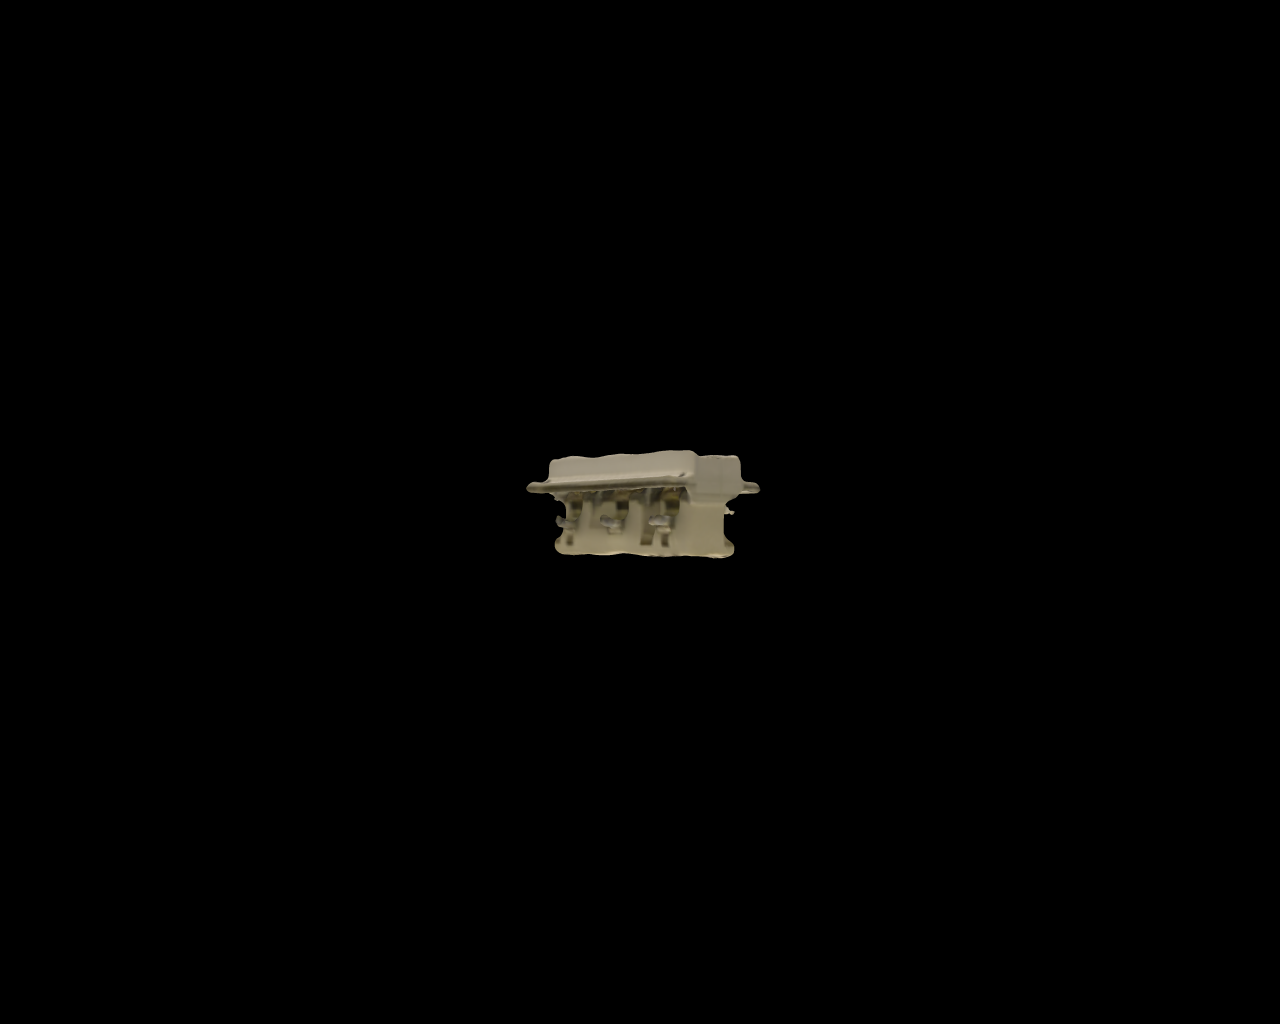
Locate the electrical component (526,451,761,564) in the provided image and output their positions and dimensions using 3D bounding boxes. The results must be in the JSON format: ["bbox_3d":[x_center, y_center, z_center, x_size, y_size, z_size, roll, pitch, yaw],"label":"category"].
[{"bbox_3d":[0.001,-0.003,0.650,0.121,0.063,0.079,0,0,44],"label":"electrical component"}]
